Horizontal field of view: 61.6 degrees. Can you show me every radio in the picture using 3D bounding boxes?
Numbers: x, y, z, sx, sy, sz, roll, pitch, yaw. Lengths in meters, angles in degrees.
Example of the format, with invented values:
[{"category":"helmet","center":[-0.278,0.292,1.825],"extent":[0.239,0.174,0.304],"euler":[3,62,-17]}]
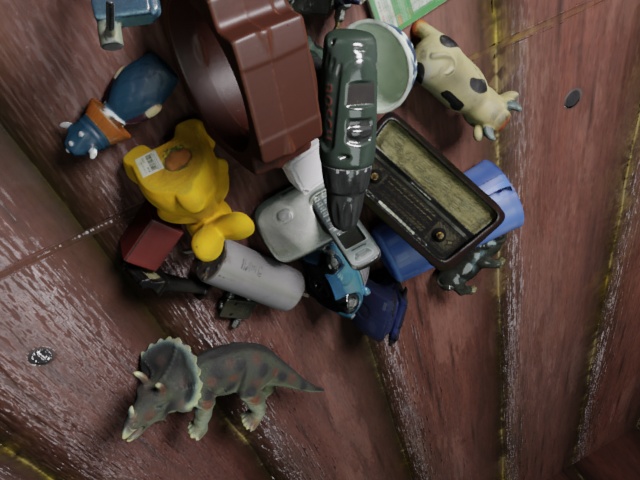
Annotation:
[{"category":"radio","center":[0.149,-0.071,0.809],"extent":[0.131,0.229,0.073],"euler":[-48,176,17]}]

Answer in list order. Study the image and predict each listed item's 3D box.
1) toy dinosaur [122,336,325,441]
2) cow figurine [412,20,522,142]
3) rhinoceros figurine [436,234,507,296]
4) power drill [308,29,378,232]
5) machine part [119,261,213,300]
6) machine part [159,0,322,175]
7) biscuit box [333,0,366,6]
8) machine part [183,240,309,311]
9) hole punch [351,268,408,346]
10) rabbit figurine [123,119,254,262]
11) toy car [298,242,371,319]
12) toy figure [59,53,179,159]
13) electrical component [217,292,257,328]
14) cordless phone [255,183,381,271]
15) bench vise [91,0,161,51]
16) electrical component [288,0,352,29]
[{"category":"toy dinosaur","center":[-0.160,0.244,0.964],"extent":[0.405,0.131,0.192],"euler":[-8,129,-31]},{"category":"cow figurine","center":[0.206,-0.220,0.775],"extent":[0.194,0.127,0.085],"euler":[28,112,-38]},{"category":"rhinoceros figurine","center":[0.303,0.022,1.064],"extent":[0.112,0.073,0.190],"euler":[23,115,-27]},{"category":"power drill","center":[0.003,-0.151,0.668],"extent":[0.086,0.207,0.231],"euler":[-6,126,-16]},{"category":"machine part","center":[-0.226,0.063,0.812],"extent":[0.138,0.084,0.039],"euler":[19,92,-50]},{"category":"machine part","center":[-0.088,-0.189,0.586],"extent":[0.087,0.202,0.200],"euler":[-29,134,-19]},{"category":"biscuit box","center":[0.083,-0.360,0.613],"extent":[0.202,0.059,0.062],"euler":[-46,122,-3]},{"category":"machine part","center":[-0.108,0.056,0.860],"extent":[0.243,0.079,0.079],"euler":[29,109,-40]},{"category":"hole punch","center":[0.103,0.119,1.004],"extent":[0.092,0.116,0.142],"euler":[0,125,-18]},{"category":"rabbit figurine","center":[-0.155,-0.051,0.719],"extent":[0.122,0.162,0.173],"euler":[-36,153,-14]},{"category":"toy car","center":[0.030,0.048,0.923],"extent":[0.103,0.109,0.161],"euler":[-39,127,-28]},{"category":"toy figure","center":[-0.236,-0.153,0.635],"extent":[0.154,0.064,0.057],"euler":[-41,150,6]},{"category":"electrical component","center":[-0.146,0.113,0.924],"extent":[0.063,0.021,0.094],"euler":[9,121,-33]},{"category":"cordless phone","center":[-0.002,-0.002,0.797],"extent":[0.147,0.184,0.088],"euler":[-27,138,-7]},{"category":"bench vise","center":[-0.180,-0.292,0.477],"extent":[0.224,0.129,0.240],"euler":[-9,90,-12]},{"category":"electrical component","center":[-0.006,-0.298,0.653],"extent":[0.102,0.045,0.078],"euler":[-1,127,-28]}]
